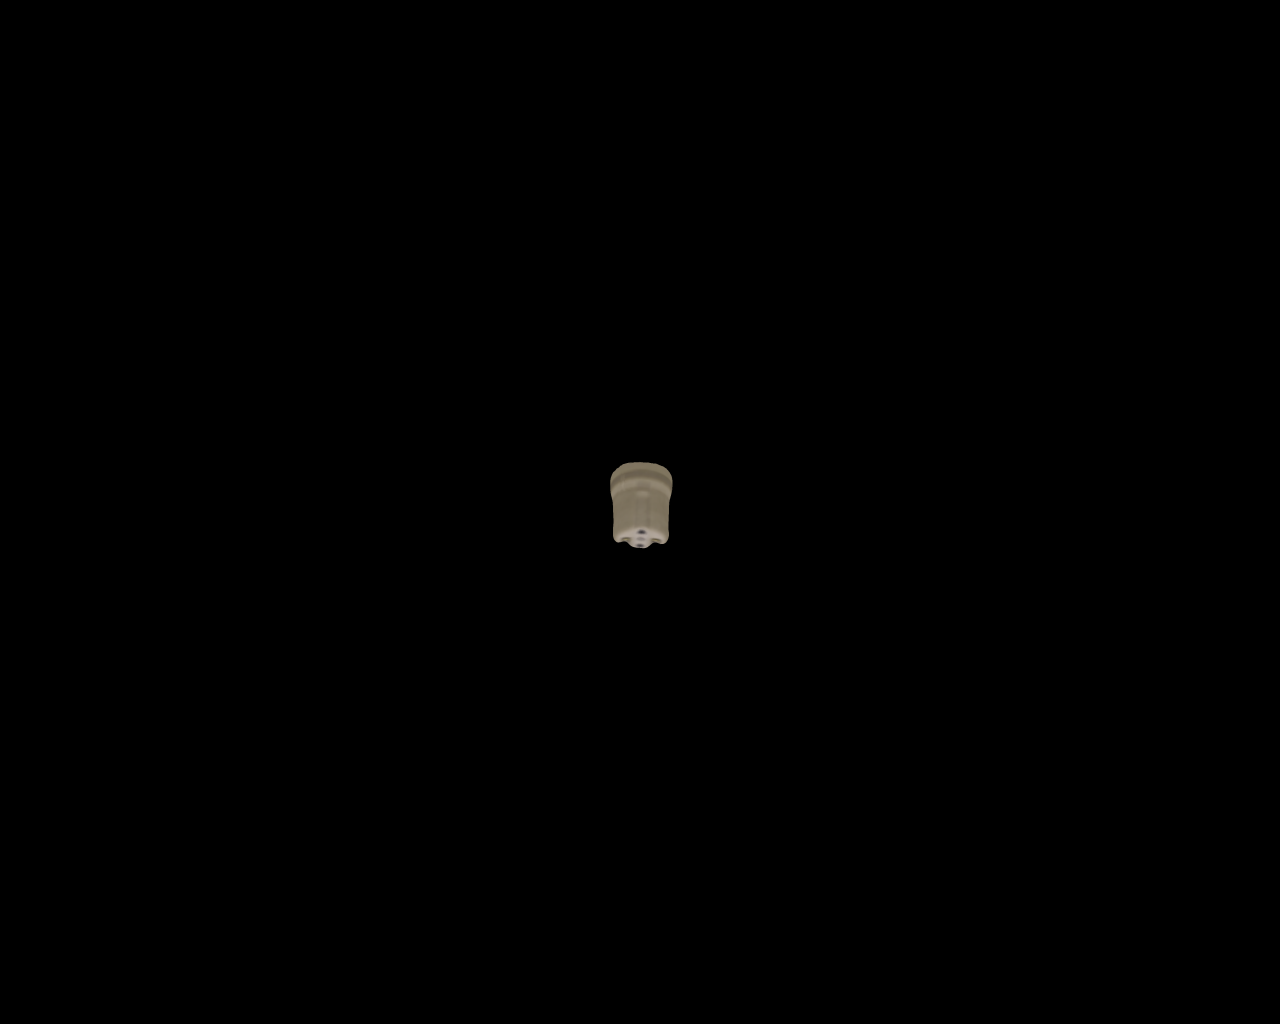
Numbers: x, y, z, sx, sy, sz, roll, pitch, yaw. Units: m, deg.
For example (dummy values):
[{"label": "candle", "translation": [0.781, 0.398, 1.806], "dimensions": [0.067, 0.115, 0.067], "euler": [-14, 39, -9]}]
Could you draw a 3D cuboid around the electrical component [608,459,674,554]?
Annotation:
[{"label": "electrical component", "translation": [0.001, -0.003, 0.650], "dimensions": [0.040, 0.046, 0.040], "euler": [0, -31, 0]}]
